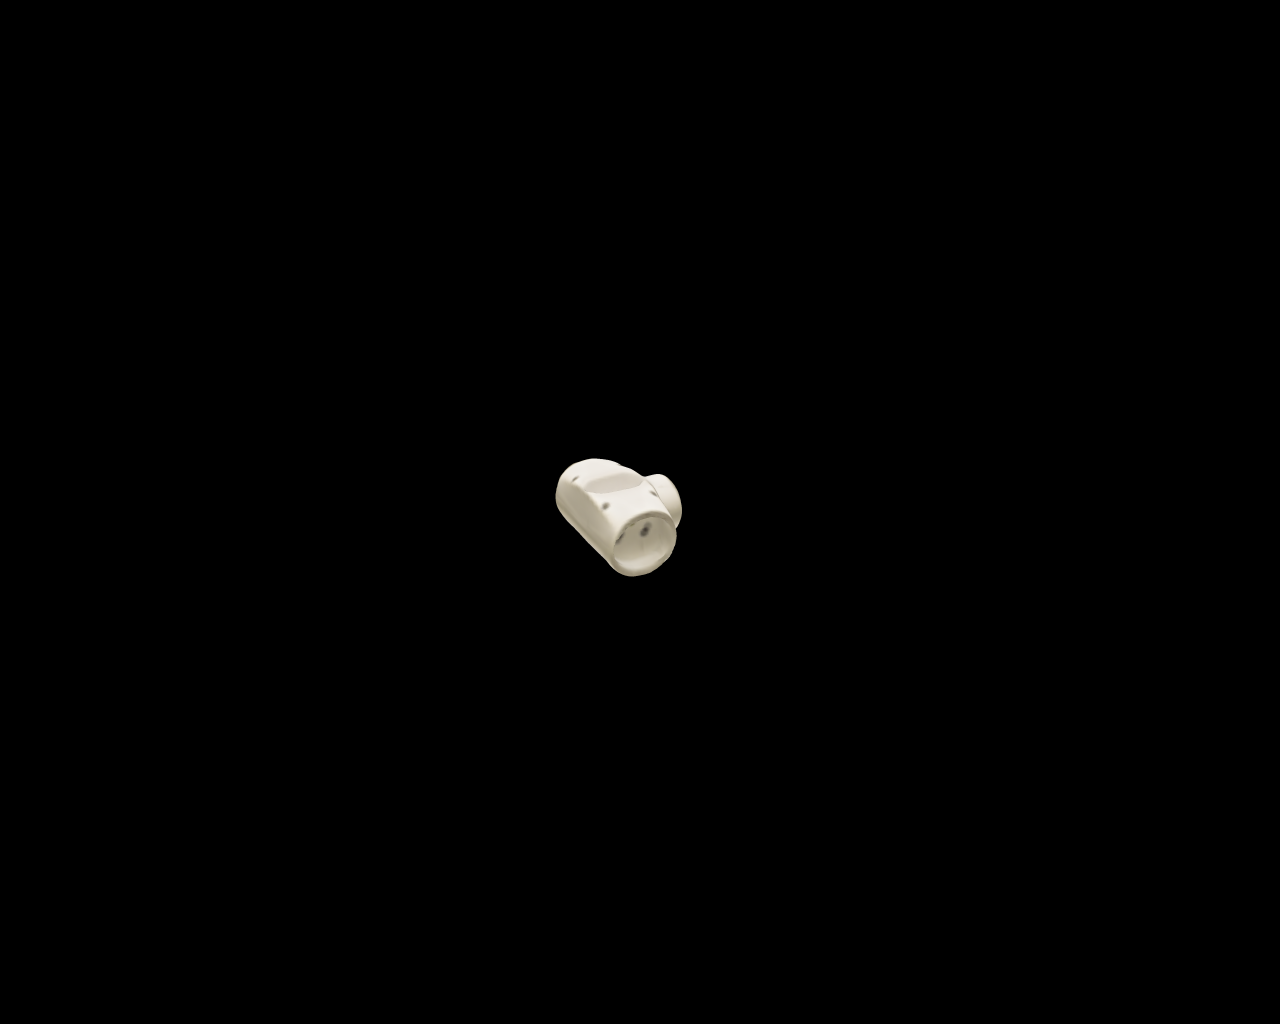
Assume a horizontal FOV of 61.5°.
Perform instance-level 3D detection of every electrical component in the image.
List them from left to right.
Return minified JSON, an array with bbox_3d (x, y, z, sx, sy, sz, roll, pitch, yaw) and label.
[{"bbox_3d":[0.001,-0.003,0.650,0.079,0.043,0.077,-14,32,-24],"label":"electrical component"}]
